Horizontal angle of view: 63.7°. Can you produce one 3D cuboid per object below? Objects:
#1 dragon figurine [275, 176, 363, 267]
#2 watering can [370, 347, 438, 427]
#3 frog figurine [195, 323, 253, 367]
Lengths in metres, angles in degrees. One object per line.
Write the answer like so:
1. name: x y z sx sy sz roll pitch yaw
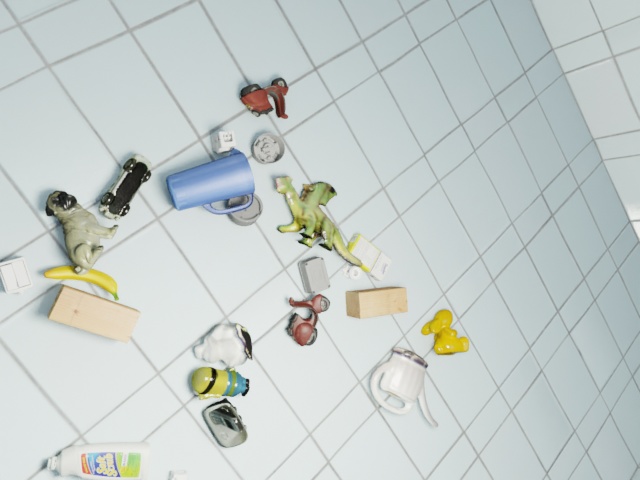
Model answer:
1. dragon figurine: 0.005 -0.088 1.742 0.407 0.121 0.247 28 66 -26
2. watering can: 0.330 0.530 1.871 0.345 0.103 0.227 32 72 -23
3. frog figurine: -0.290 0.325 1.558 0.159 0.125 0.135 -21 109 7
